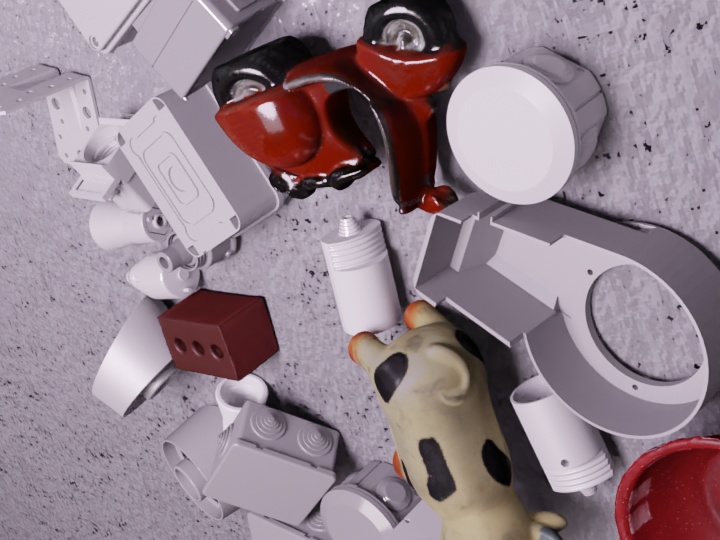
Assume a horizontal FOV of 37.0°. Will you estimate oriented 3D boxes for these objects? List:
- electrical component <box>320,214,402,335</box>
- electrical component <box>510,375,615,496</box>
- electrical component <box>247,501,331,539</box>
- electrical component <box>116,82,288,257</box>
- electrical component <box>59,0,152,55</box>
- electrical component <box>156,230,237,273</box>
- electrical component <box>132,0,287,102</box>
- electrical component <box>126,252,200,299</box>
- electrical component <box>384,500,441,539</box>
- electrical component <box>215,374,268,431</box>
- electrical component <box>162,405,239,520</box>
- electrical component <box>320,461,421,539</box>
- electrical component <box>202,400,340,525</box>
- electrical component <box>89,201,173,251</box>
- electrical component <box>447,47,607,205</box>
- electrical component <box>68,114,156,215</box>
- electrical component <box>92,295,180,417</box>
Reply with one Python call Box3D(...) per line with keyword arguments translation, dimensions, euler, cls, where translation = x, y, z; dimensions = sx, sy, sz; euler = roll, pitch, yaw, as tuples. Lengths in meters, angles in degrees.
Box3D(translation=(0.000, 0.000, 0.745), dimensions=(0.043, 0.043, 0.081), euler=(7, 121, 39), cls="electrical component")
Box3D(translation=(0.134, 0.110, 0.697), dimensions=(0.043, 0.043, 0.081), euler=(-14, 107, 46), cls="electrical component")
Box3D(translation=(-0.045, 0.247, 0.948), dimensions=(0.100, 0.048, 0.099), euler=(15, 126, 35), cls="electrical component")
Box3D(translation=(-0.114, -0.077, 0.787), dimensions=(0.078, 0.057, 0.113), euler=(-28, 96, 48), cls="electrical component")
Box3D(translation=(-0.171, -0.224, 0.740), dimensions=(0.108, 0.056, 0.109), euler=(56, 138, -2), cls="electrical component")
Box3D(translation=(-0.130, -0.019, 0.836), dimensions=(0.048, 0.062, 0.048), euler=(23, 130, 30), cls="electrical component")
Box3D(translation=(-0.099, -0.170, 0.704), dimensions=(0.061, 0.062, 0.096), euler=(48, 138, -1), cls="electrical component")
Box3D(translation=(-0.169, 0.005, 0.904), dimensions=(0.078, 0.040, 0.040), euler=(-3, 115, 44), cls="electrical component")
Box3D(translation=(0.054, 0.217, 0.806), dimensions=(0.050, 0.089, 0.055), euler=(19, 128, 32), cls="electrical component")
Box3D(translation=(-0.101, 0.126, 0.924), dimensions=(0.044, 0.044, 0.065), euler=(29, 137, 25), cls="electrical component")
Box3D(translation=(-0.134, 0.178, 0.989), dimensions=(0.099, 0.064, 0.099), euler=(38, 148, 29), cls="electrical component")
Box3D(translation=(0.012, 0.197, 0.860), dimensions=(0.080, 0.051, 0.080), euler=(23, 130, 30), cls="electrical component")
Box3D(translation=(-0.072, 0.158, 0.886), dimensions=(0.100, 0.048, 0.099), euler=(21, 136, -12), cls="electrical component")
Box3D(translation=(-0.187, -0.039, 0.892), dimensions=(0.065, 0.044, 0.044), euler=(-2, 115, 38), cls="electrical component")
Box3D(translation=(0.093, -0.081, 0.600), dimensions=(0.080, 0.051, 0.080), euler=(23, 130, 30), cls="electrical component")
Box3D(translation=(-0.183, -0.080, 0.836), dimensions=(0.042, 0.081, 0.063), euler=(10, 151, 39), cls="electrical component")
Box3D(translation=(-0.191, 0.076, 0.932), dimensions=(0.064, 0.099, 0.099), euler=(43, 138, 2), cls="electrical component")
